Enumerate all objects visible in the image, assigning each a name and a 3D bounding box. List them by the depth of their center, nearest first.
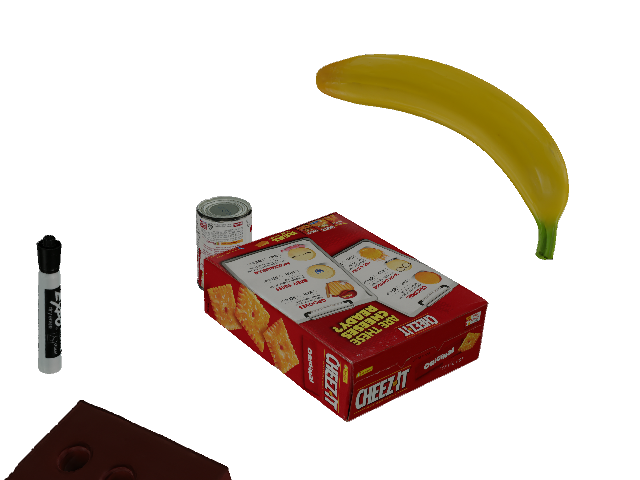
[{"bbox_3d":[-0.078,0.111,0.430,0.078,0.051,0.052,18,44,24],"label":"foam brick"},{"bbox_3d":[0.087,-0.073,0.679,0.198,0.069,0.037,39,-3,18],"label":"banana"},{"bbox_3d":[-0.217,0.052,0.855,0.020,0.121,0.020,6,26,-3],"label":"marker"},{"bbox_3d":[0.018,0.063,0.979,0.163,0.072,0.214,-20,36,-34],"label":"cracker box"},{"bbox_3d":[-0.116,0.006,1.285,0.068,0.102,0.068,1,26,-1],"label":"soup can"}]
